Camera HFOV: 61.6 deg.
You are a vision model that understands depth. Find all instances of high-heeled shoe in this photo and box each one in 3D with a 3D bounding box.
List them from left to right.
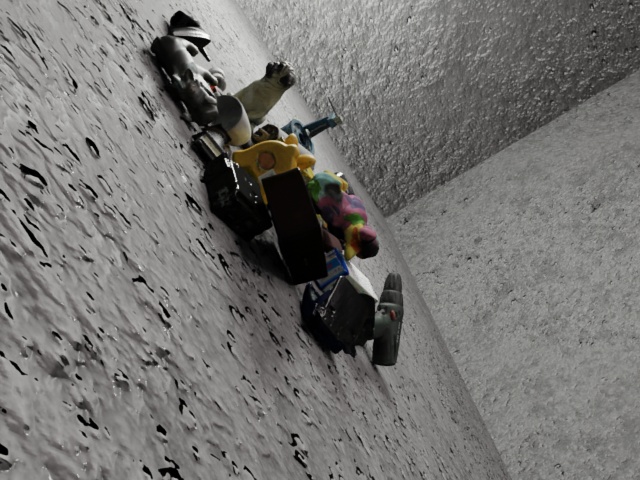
[{"bbox_3d":[-0.304,-0.461,1.160,0.145,0.086,0.249,56,7,-3],"label":"high-heeled shoe"}]

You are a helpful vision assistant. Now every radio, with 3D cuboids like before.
[{"bbox_3d":[-0.042,-0.019,0.959,0.229,0.073,0.131,84,-12,-65],"label":"radio"}]

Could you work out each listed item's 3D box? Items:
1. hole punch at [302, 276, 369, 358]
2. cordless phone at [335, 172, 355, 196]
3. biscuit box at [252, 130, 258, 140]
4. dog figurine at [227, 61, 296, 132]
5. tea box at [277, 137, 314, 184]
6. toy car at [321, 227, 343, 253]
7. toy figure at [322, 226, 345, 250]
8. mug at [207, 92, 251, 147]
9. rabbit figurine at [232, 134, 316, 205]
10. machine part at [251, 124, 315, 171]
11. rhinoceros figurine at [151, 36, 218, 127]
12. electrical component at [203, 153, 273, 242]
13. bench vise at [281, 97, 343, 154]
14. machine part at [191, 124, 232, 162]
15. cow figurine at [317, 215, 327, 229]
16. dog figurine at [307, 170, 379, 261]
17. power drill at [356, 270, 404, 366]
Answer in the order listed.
[{"bbox_3d":[0.018,0.143,1.010,0.142,0.092,0.116,56,42,-28],"label":"hole punch"},{"bbox_3d":[0.060,-0.104,1.589,0.184,0.147,0.089,35,42,-35],"label":"cordless phone"},{"bbox_3d":[-0.105,-0.223,1.447,0.202,0.059,0.063,44,18,-52],"label":"biscuit box"},{"bbox_3d":[-0.134,-0.370,1.370,0.121,0.190,0.172,57,10,-13],"label":"dog figurine"},{"bbox_3d":[-0.083,-0.161,1.287,0.169,0.098,0.068,44,19,-58],"label":"tea box"},{"bbox_3d":[-0.003,-0.004,1.332,0.202,0.053,0.089,31,39,-56],"label":"toy car"},{"bbox_3d":[0.044,-0.012,1.554,0.154,0.064,0.058,34,65,-55],"label":"toy figure"},{"bbox_3d":[-0.190,-0.246,1.114,0.110,0.081,0.107,57,-1,20],"label":"mug"},{"bbox_3d":[-0.098,-0.153,1.131,0.122,0.162,0.173,48,-8,6],"label":"rabbit figurine"},{"bbox_3d":[-0.085,-0.218,1.341,0.243,0.079,0.079,28,31,-53],"label":"machine part"},{"bbox_3d":[-0.244,-0.298,1.001,0.190,0.073,0.112,61,10,9],"label":"rhinoceros figurine"},{"bbox_3d":[-0.135,-0.067,0.918,0.134,0.058,0.115,45,20,-51],"label":"electrical component"},{"bbox_3d":[-0.037,-0.313,1.571,0.128,0.241,0.224,59,27,-19],"label":"bench vise"},{"bbox_3d":[-0.196,-0.175,0.988,0.084,0.039,0.139,45,18,-25],"label":"machine part"},{"bbox_3d":[-0.025,-0.098,1.449,0.098,0.068,0.167,35,-12,50],"label":"cow figurine"},{"bbox_3d":[0.055,-0.047,1.238,0.191,0.108,0.219,44,12,-30],"label":"dog figurine"},{"bbox_3d":[0.131,0.171,1.238,0.207,0.086,0.232,27,65,-62],"label":"power drill"}]
